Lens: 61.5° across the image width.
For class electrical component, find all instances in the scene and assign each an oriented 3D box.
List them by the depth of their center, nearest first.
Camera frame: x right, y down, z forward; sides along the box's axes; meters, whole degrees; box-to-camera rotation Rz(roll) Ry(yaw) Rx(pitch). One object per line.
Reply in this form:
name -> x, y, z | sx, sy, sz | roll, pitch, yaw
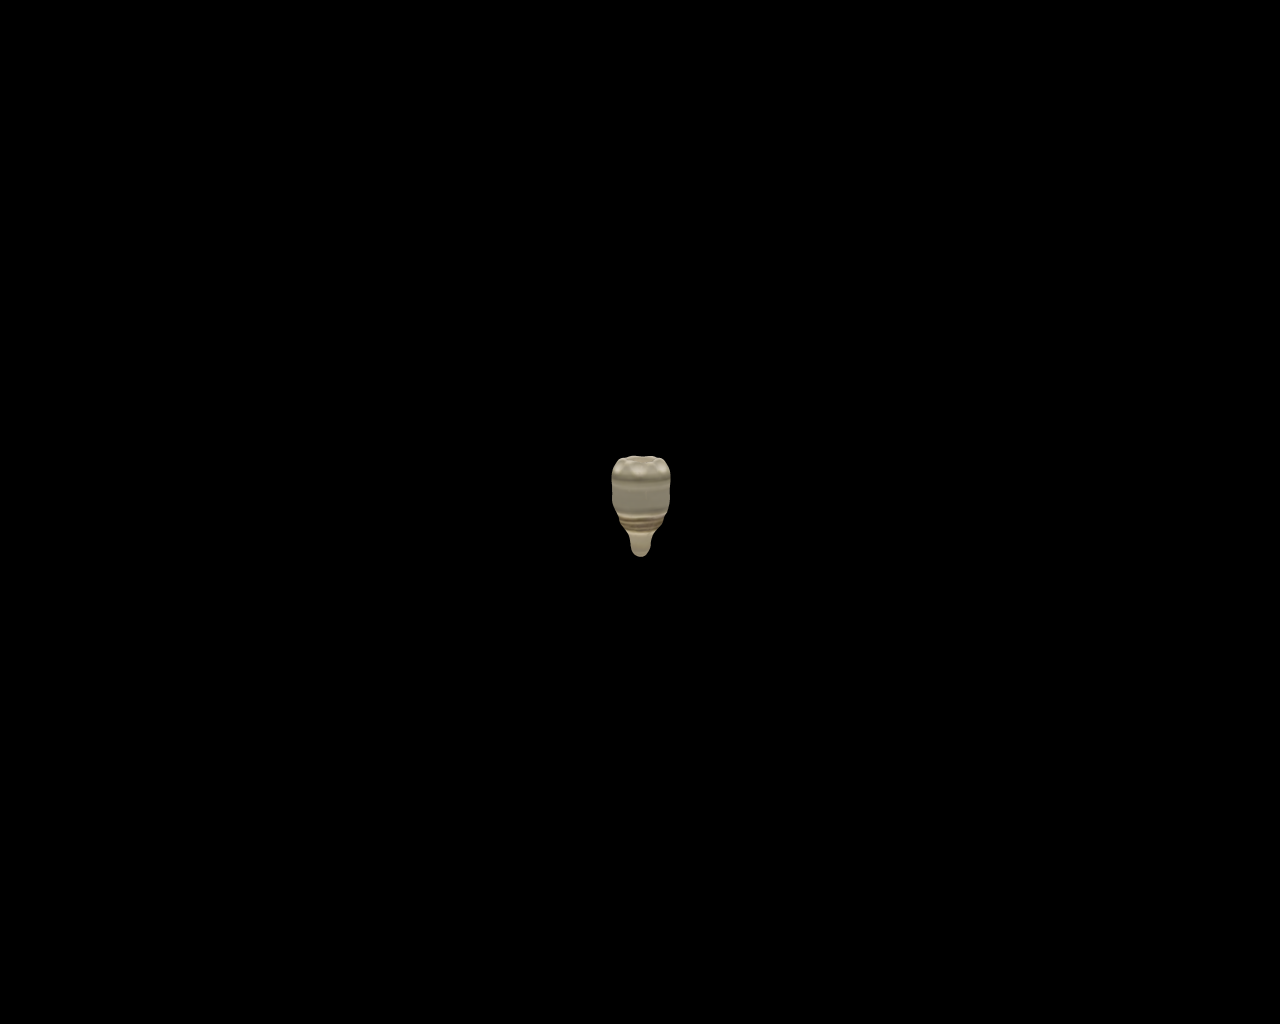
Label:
electrical component -> 0.001, -0.003, 0.650 | 0.035, 0.061, 0.035 | 0, 10, 0
